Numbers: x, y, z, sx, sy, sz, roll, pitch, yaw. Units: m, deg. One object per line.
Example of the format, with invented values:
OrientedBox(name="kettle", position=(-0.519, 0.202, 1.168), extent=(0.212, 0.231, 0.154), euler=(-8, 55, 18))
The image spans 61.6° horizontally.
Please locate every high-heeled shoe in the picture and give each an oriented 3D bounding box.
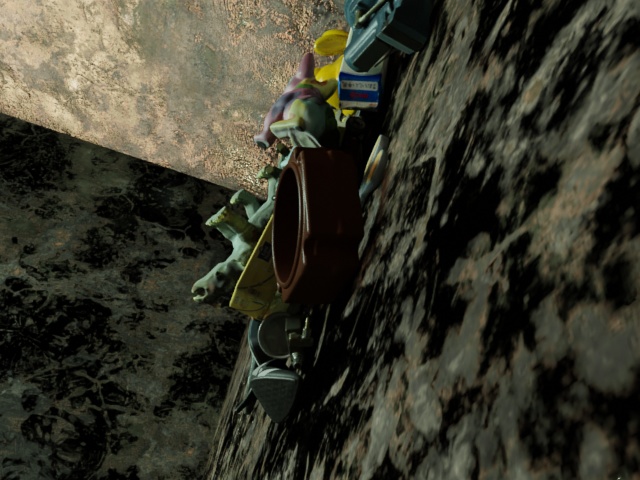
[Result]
OrientedBox(name="high-heeled shoe", position=(-0.058, 0.229, 0.904), extent=(0.145, 0.086, 0.249), euler=(-38, 2, -41))

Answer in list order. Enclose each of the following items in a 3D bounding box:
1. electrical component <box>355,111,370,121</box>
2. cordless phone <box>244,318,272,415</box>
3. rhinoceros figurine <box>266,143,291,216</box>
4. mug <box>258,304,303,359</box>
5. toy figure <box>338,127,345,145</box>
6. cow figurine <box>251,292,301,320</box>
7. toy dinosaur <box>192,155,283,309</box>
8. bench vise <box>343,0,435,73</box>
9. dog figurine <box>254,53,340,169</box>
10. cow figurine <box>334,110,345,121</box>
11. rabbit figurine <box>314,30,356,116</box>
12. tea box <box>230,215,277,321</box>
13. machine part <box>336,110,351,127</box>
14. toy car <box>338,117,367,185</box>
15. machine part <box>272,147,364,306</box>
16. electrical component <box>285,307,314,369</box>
OrientedBox(name="electrical component", position=(0.088, -0.258, 1.067), extent=(0.094, 0.021, 0.063), euler=(-87, 17, -66))
OrientedBox(name="cordless phone", position=(-0.129, 0.272, 1.164), extent=(0.147, 0.089, 0.184), euler=(-104, 29, -76))
OrientedBox(name="rhinoceros figurine", position=(-0.060, -0.109, 1.082), extent=(0.112, 0.073, 0.190), euler=(73, -156, -55))
OrientedBox(name="mug", position=(-0.068, 0.163, 0.992), extent=(0.107, 0.081, 0.109), euler=(112, 175, -78))
OrientedBox(name="toy figure", position=(0.021, -0.130, 1.040), extent=(0.082, 0.089, 0.180), euler=(-122, 41, -70))
OrientedBox(name="cow figurine", position=(-0.095, 0.126, 1.168), extent=(0.195, 0.127, 0.085), euler=(-165, 60, -68))
OrientedBox(name="toy dinosaur", position=(-0.114, -0.027, 1.133), extent=(0.131, 0.192, 0.405), euler=(-28, 18, 47))
OrientedBox(name="bench vise", position=(0.113, -0.378, 0.822), extent=(0.223, 0.129, 0.240), euler=(129, 154, -63))
OrientedBox(name="dog figurine", position=(-0.017, -0.239, 0.955), extent=(0.192, 0.108, 0.219), euler=(-10, 50, 51))
OrientedBox(name="cow figurine", position=(0.021, -0.211, 1.264), extent=(0.098, 0.068, 0.167), euler=(129, 162, -84))
OrientedBox(name="rabbit figurine", position=(0.064, -0.375, 1.135), extent=(0.173, 0.162, 0.122), euler=(-45, 10, 35))
OrientedBox(name="tea box", position=(-0.092, 0.045, 0.952), extent=(0.098, 0.068, 0.169), euler=(121, 173, -58))
OrientedBox(name="machine part", position=(0.014, -0.162, 1.164), extent=(0.079, 0.079, 0.243), euler=(-88, 17, -64))
OrientedBox(name="toy car", position=(0.049, -0.122, 0.906), extent=(0.089, 0.053, 0.202), euler=(107, 177, -51))
OrientedBox(name="machine part", position=(-0.013, -0.020, 0.788), extent=(0.201, 0.087, 0.201), euler=(121, 146, -57))
OrientedBox(name="electrical component", position=(-0.032, 0.156, 0.887), extent=(0.102, 0.045, 0.078), euler=(-98, -1, -79))
